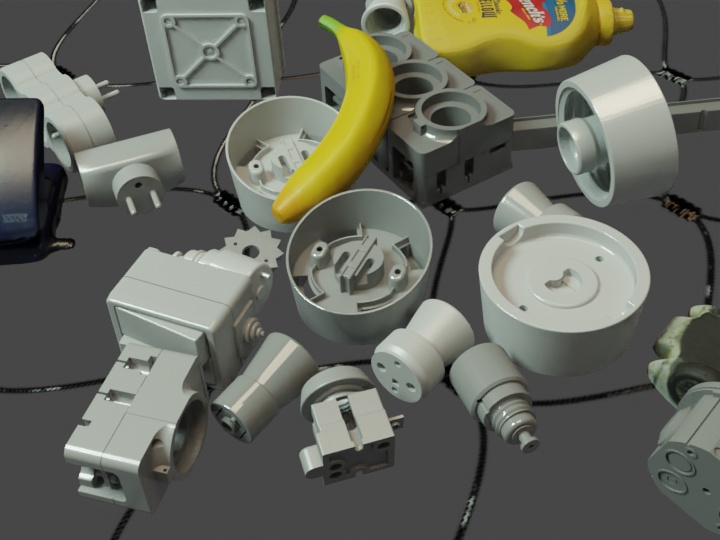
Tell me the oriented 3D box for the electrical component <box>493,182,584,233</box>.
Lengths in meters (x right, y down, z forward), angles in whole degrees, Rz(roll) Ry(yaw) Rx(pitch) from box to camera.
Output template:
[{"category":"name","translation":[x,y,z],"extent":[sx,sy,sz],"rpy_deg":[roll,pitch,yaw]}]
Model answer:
[{"category":"electrical component","translation":[0.130,-0.031,0.772],"extent":[0.045,0.045,0.055],"rpy_deg":[-31,50,-26]}]

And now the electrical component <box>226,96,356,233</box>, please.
[{"category":"electrical component","translation":[-0.050,-0.078,0.817],"extent":[0.099,0.064,0.099],"rpy_deg":[-2,44,2]}]

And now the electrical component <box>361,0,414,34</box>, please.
[{"category":"electrical component","translation":[0.026,-0.240,0.996],"extent":[0.045,0.045,0.055],"rpy_deg":[3,44,7]}]

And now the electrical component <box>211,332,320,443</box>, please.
[{"category":"electrical component","translation":[-0.062,0.076,0.675],"extent":[0.044,0.044,0.065],"rpy_deg":[27,56,28]}]

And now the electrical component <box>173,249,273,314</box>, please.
[{"category":"electrical component","translation":[-0.098,0.005,0.751],"extent":[0.078,0.040,0.040],"rpy_deg":[20,49,23]}]

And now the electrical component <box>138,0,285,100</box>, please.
[{"category":"electrical component","translation":[-0.124,-0.203,0.920],"extent":[0.109,0.108,0.056],"rpy_deg":[1,47,4]}]

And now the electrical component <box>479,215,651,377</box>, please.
[{"category":"electrical component","translation":[0.131,0.021,0.705],"extent":[0.108,0.060,0.108],"rpy_deg":[-2,44,2]}]

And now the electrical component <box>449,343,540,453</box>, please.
[{"category":"electrical component","translation":[0.086,0.080,0.661],"extent":[0.040,0.040,0.078],"rpy_deg":[-18,45,-14]}]

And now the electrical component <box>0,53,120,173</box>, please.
[{"category":"electrical component","translation":[-0.239,-0.139,0.901],"extent":[0.074,0.052,0.138],"rpy_deg":[-30,50,-25]}]

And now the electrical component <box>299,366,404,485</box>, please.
[{"category":"electrical component","translation":[-0.008,0.092,0.652],"extent":[0.066,0.048,0.055],"rpy_deg":[-14,52,-10]}]

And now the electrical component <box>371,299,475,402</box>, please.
[{"category":"electrical component","translation":[0.040,0.052,0.690],"extent":[0.045,0.045,0.055],"rpy_deg":[28,53,29]}]

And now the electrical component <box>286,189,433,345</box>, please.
[{"category":"electrical component","translation":[0.000,0.000,0.733],"extent":[0.099,0.064,0.099],"rpy_deg":[-2,44,2]}]

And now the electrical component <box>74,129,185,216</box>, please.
[{"category":"electrical component","translation":[-0.174,-0.069,0.830],"extent":[0.077,0.043,0.079],"rpy_deg":[-17,46,-14]}]

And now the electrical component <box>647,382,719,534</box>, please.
[{"category":"electrical component","translation":[0.206,0.106,0.600],"extent":[0.080,0.080,0.051],"rpy_deg":[30,58,30]}]

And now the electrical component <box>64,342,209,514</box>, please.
[{"category":"electrical component","translation":[-0.129,0.095,0.652],"extent":[0.056,0.050,0.089],"rpy_deg":[10,45,14]}]

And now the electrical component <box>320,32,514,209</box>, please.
[{"category":"electrical component","translation":[0.043,-0.128,0.865],"extent":[0.089,0.061,0.150],"rpy_deg":[-25,48,-21]}]

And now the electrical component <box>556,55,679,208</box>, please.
[{"category":"electrical component","translation":[0.182,-0.098,0.797],"extent":[0.060,0.108,0.108],"rpy_deg":[-18,45,-6]}]

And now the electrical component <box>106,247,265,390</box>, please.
[{"category":"electrical component","translation":[-0.110,0.036,0.704],"extent":[0.096,0.061,0.061],"rpy_deg":[15,47,18]}]
